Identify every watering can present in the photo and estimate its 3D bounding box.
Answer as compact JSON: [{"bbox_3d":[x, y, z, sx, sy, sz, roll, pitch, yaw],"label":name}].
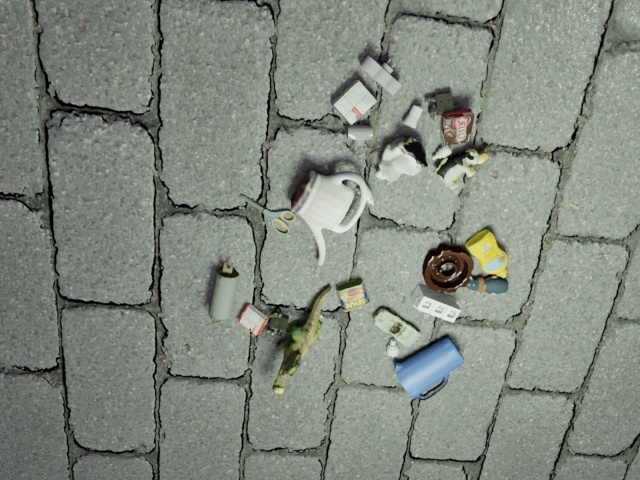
[{"bbox_3d":[0.005,-0.083,1.657,0.223,0.106,0.342,26,112,-13],"label":"watering can"}]

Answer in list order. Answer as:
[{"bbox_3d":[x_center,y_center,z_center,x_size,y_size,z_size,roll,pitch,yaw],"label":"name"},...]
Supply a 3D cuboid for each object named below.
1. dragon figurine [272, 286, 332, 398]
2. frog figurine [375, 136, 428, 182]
[{"bbox_3d":[-0.064,0.365,1.758,0.122,0.247,0.404,24,110,-9],"label":"dragon figurine"},{"bbox_3d":[0.253,-0.247,1.629,0.136,0.125,0.157,22,146,-22],"label":"frog figurine"}]
